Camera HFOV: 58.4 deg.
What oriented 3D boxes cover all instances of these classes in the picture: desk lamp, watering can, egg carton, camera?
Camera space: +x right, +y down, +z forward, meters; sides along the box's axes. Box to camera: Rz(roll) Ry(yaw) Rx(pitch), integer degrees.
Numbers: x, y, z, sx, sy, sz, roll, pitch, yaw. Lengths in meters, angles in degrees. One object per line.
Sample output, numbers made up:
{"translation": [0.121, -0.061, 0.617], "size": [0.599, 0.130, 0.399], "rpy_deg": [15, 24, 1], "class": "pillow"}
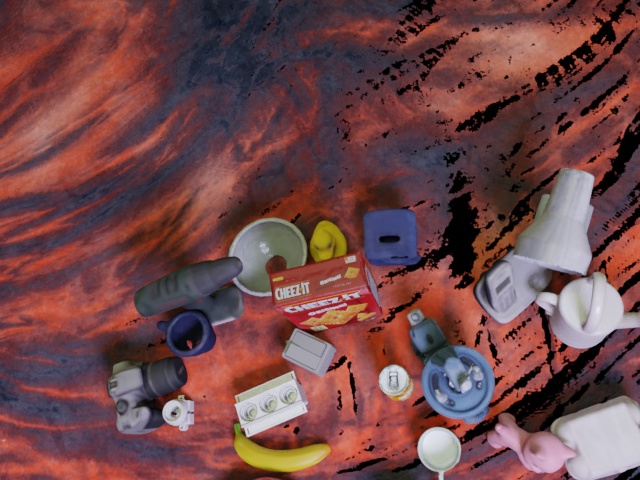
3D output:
{"translation": [0.414, -0.021, 0.995], "size": [0.117, 0.214, 0.203], "rpy_deg": [17, 75, 19], "class": "desk lamp"}
{"translation": [0.453, 0.112, 0.947], "size": [0.172, 0.194, 0.101], "rpy_deg": [-9, 68, 11], "class": "watering can"}
{"translation": [0.462, 0.325, 0.933], "size": [0.150, 0.069, 0.107], "rpy_deg": [-23, 66, 5], "class": "egg carton"}
{"translation": [-0.334, 0.292, 1.121], "size": [0.136, 0.101, 0.143], "rpy_deg": [-20, 66, 6], "class": "camera"}

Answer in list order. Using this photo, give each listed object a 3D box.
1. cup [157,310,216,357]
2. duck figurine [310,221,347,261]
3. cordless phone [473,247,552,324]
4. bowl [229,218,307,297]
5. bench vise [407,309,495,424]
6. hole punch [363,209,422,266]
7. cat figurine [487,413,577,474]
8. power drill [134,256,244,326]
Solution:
{"translation": [-0.259, 0.191, 1.144], "size": [0.117, 0.095, 0.092], "rpy_deg": [12, 73, 18], "class": "cup"}
{"translation": [0.011, 0.004, 1.154], "size": [0.077, 0.086, 0.104], "rpy_deg": [-11, 68, 10], "class": "duck figurine"}
{"translation": [0.339, 0.060, 0.999], "size": [0.147, 0.185, 0.094], "rpy_deg": [-45, 66, -5], "class": "cordless phone"}
{"translation": [-0.098, 0.043, 1.172], "size": [0.167, 0.075, 0.167], "rpy_deg": [-5, 69, 12], "class": "bowl"}
{"translation": [0.200, 0.210, 0.957], "size": [0.207, 0.220, 0.121], "rpy_deg": [39, 83, 23], "class": "bench vise"}
{"translation": [0.141, -0.004, 1.122], "size": [0.108, 0.091, 0.101], "rpy_deg": [-3, 69, 13], "class": "hole punch"}
{"translation": [0.341, 0.334, 0.932], "size": [0.127, 0.118, 0.067], "rpy_deg": [27, 78, 21], "class": "cat figurine"}
{"translation": [-0.226, 0.103, 1.107], "size": [0.229, 0.209, 0.075], "rpy_deg": [-18, 67, 7], "class": "power drill"}
